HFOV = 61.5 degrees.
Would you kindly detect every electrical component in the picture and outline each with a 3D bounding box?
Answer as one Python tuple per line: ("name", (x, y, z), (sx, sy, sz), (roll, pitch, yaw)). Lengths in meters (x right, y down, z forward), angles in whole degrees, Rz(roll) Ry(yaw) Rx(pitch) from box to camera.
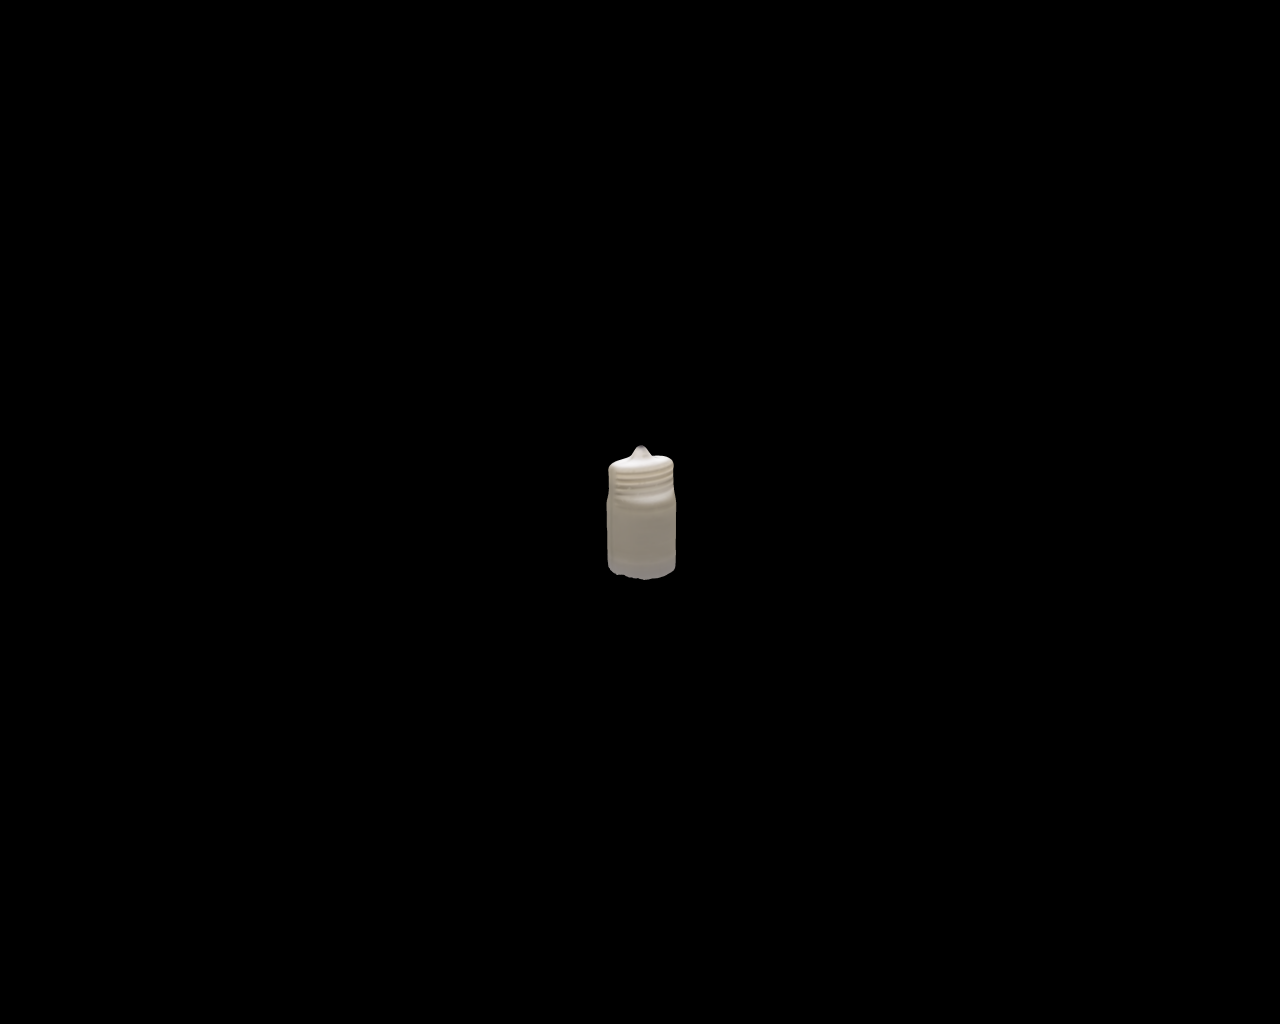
("electrical component", (0.001, -0.003, 0.650), (0.043, 0.080, 0.043), (0, 18, 0))
